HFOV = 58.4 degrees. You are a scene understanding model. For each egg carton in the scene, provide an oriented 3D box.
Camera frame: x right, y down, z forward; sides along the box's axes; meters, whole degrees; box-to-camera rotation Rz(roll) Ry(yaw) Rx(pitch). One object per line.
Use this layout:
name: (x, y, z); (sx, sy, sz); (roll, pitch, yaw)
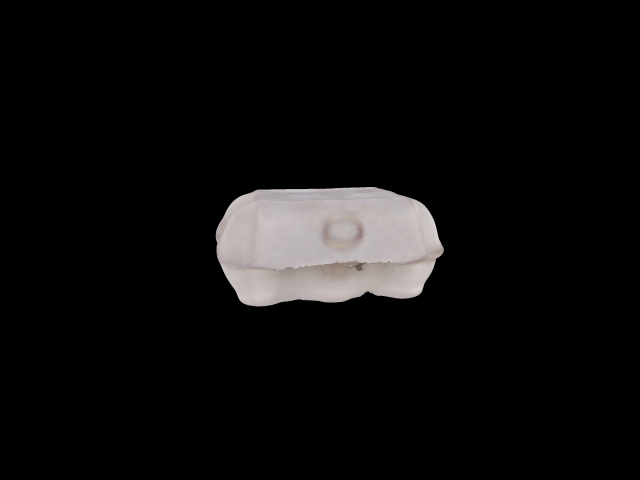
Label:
egg carton: (0.004, 0.001, 0.400); (0.150, 0.069, 0.107); (-2, 11, -11)
